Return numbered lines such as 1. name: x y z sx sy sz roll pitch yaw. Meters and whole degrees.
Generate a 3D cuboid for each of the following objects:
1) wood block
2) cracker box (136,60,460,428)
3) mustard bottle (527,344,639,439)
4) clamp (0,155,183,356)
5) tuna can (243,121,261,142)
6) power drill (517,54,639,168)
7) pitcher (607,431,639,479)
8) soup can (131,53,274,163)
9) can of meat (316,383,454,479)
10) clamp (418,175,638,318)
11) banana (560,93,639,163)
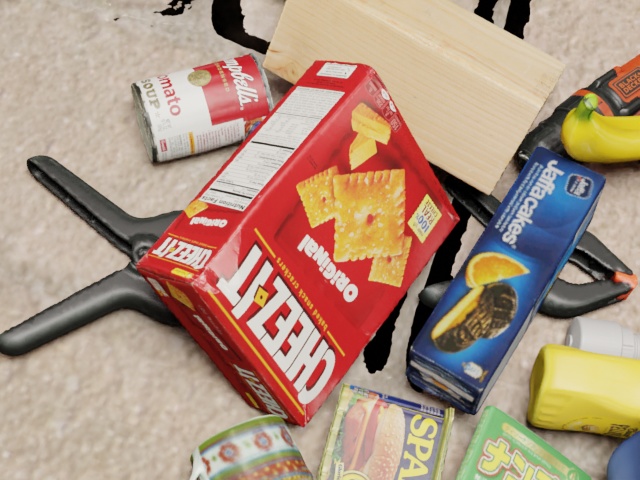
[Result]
1. wood block: 0.073 -0.136 0.834 0.206 0.091 0.090 30 39 7
2. cracker box: -0.005 0.001 0.773 0.072 0.164 0.213 13 56 45
3. mustard bottle: 0.251 0.120 0.773 0.191 0.096 0.058 8 66 7
4. clamp: -0.140 0.008 0.823 0.210 0.036 0.164 -1 66 -9
5. tuna can: -0.047 -0.048 0.832 0.034 0.086 0.086 18 66 3
6. power drill: 0.281 -0.060 0.889 0.184 0.057 0.188 -34 75 -19
7. pitcher: 0.249 0.235 0.667 0.149 0.145 0.242 20 43 -7
8. soup can: -0.095 -0.107 0.861 0.102 0.068 0.068 -16 69 -12
9. can of meat: 0.044 0.161 0.768 0.084 0.057 0.102 15 66 3
10. clamp: 0.167 0.008 0.858 0.171 0.039 0.120 8 70 -3
11. banana: 0.246 -0.083 0.820 0.197 0.070 0.037 -5 79 -38
